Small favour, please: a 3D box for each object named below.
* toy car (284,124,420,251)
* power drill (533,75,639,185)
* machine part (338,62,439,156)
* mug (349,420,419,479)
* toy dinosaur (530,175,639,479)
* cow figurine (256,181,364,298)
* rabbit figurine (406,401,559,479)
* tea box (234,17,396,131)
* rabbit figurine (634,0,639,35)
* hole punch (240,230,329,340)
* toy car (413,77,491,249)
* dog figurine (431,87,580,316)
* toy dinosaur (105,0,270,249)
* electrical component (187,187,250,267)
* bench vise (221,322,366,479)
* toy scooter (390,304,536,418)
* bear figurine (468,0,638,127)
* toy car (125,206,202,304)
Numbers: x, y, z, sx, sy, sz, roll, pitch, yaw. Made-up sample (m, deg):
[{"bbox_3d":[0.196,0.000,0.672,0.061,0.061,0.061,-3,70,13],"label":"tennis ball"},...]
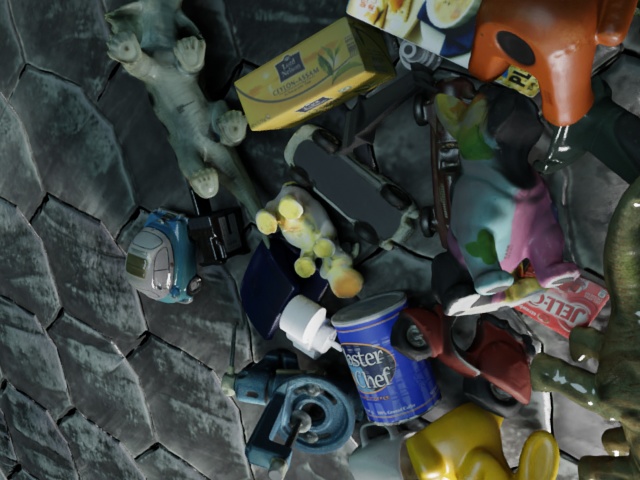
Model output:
[{"bbox_3d":[0.038,-0.069,0.690,0.202,0.056,0.073,41,113,12],"label":"toy car"},{"bbox_3d":[0.295,-0.039,0.488,0.231,0.086,0.207,82,162,-48],"label":"power drill"},{"bbox_3d":[0.074,-0.155,0.624,0.039,0.084,0.139,36,140,-24],"label":"machine part"},{"bbox_3d":[0.088,0.303,0.751,0.107,0.081,0.109,-26,97,40],"label":"mug"},{"bbox_3d":[0.313,0.137,0.497,0.199,0.105,0.470,0,126,55],"label":"toy dinosaur"},{"bbox_3d":[-0.002,0.000,0.719,0.068,0.098,0.167,-35,104,26],"label":"cow figurine"},{"bbox_3d":[0.210,0.288,0.645,0.162,0.121,0.173,-26,50,-5],"label":"rabbit figurine"},{"bbox_3d":[-0.006,-0.195,0.655,0.170,0.098,0.068,-18,94,33],"label":"tea box"},{"bbox_3d":[0.342,-0.180,0.450,0.121,0.159,0.170,-22,108,22],"label":"rabbit figurine"},{"bbox_3d":[-0.064,0.065,0.766,0.116,0.092,0.142,38,122,19],"label":"hole punch"},{"bbox_3d":[0.156,-0.084,0.623,0.089,0.053,0.202,2,103,25],"label":"toy car"},{"bbox_3d":[0.169,-0.045,0.550,0.108,0.191,0.219,-4,71,-10],"label":"dog figurine"},{"bbox_3d":[-0.176,-0.181,0.737,0.131,0.192,0.404,-21,110,-4],"label":"toy dinosaur"},{"bbox_3d":[-0.154,-0.026,0.799,0.048,0.075,0.119,-6,98,31],"label":"electrical component"},{"bbox_3d":[-0.049,0.230,0.726,0.224,0.240,0.128,17,109,7],"label":"bench vise"},{"bbox_3d":[0.185,0.113,0.638,0.184,0.075,0.135,34,75,-1],"label":"toy scooter"},{"bbox_3d":[0.212,-0.211,0.418,0.120,0.131,0.196,39,89,26],"label":"bear figurine"},{"bbox_3d":[-0.255,0.034,0.854,0.109,0.103,0.161,19,114,22],"label":"toy car"}]
